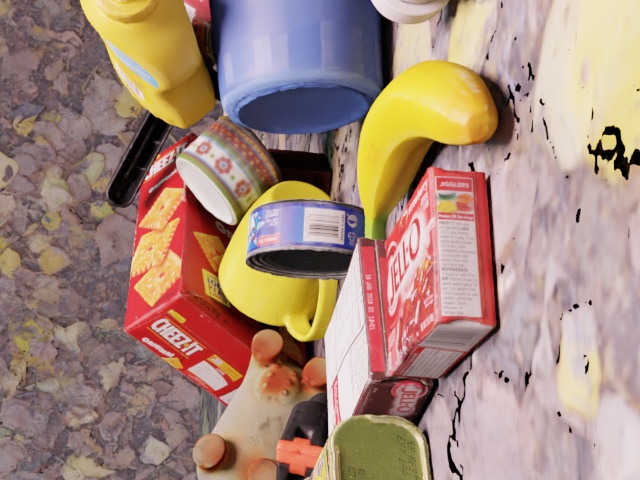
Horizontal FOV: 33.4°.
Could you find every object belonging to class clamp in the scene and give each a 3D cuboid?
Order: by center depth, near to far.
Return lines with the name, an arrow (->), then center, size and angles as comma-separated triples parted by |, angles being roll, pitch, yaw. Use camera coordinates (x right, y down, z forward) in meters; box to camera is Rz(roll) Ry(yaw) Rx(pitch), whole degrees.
clamp -> -0.010, 0.158, 0.688 | 0.171, 0.039, 0.120 | 55, -143, -79
clamp -> -0.112, -0.141, 0.911 | 0.165, 0.036, 0.210 | -35, 32, 43

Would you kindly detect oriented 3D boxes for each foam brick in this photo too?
foam brick -> -0.022, -0.033, 0.922 | 0.051, 0.053, 0.078 | -109, 25, -68

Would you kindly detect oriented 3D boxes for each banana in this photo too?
banana -> 0.050, -0.051, 0.537 | 0.198, 0.037, 0.069 | 119, 137, -73

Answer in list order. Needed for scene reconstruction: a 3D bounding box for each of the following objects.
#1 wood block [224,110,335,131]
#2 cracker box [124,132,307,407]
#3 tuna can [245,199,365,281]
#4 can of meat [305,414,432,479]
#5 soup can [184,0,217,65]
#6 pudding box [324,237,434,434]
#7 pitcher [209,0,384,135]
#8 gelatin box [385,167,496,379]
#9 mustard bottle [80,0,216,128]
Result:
wood block -> -0.028, -0.198, 0.903 | 0.090, 0.090, 0.206 | -147, 61, -80
cracker box -> -0.084, 0.031, 0.936 | 0.072, 0.164, 0.213 | -31, 37, 23
tuna can -> -0.005, 0.001, 0.688 | 0.086, 0.086, 0.034 | 125, 149, -73
can of meat -> 0.023, 0.151, 0.548 | 0.084, 0.057, 0.102 | 109, 162, -51
soup can -> -0.085, -0.178, 0.827 | 0.102, 0.068, 0.068 | 38, 132, 39
pudding box -> 0.030, 0.066, 0.596 | 0.114, 0.039, 0.090 | 109, 163, -53
pitcher -> -0.029, -0.202, 0.720 | 0.145, 0.149, 0.243 | 73, -168, -76
gelatin box -> 0.053, 0.018, 0.494 | 0.089, 0.030, 0.073 | 115, 157, -66
mustard bottle -> -0.117, -0.140, 0.710 | 0.096, 0.058, 0.191 | 51, 174, 7
